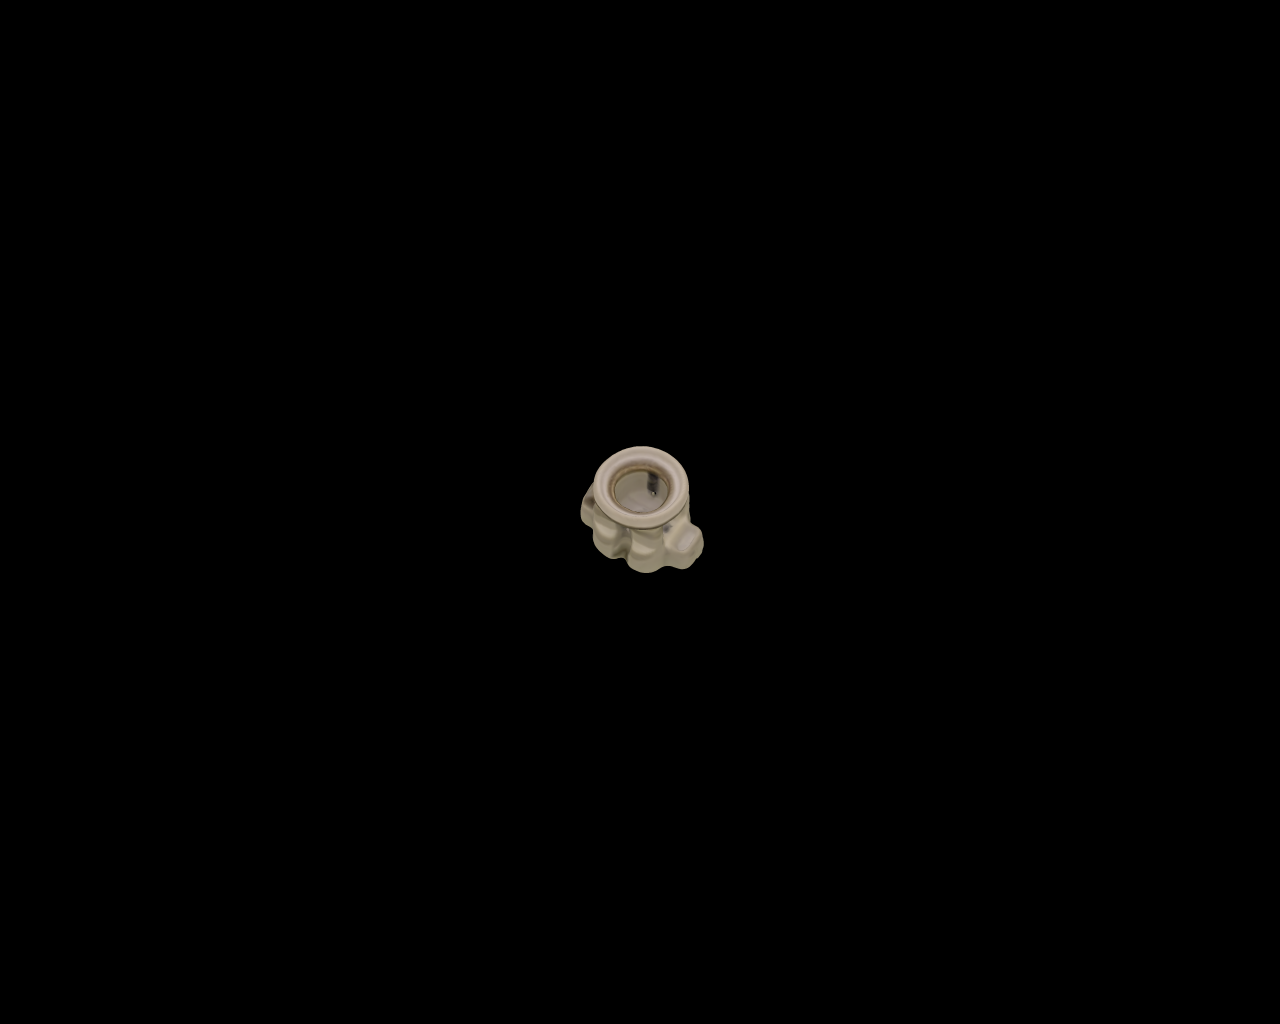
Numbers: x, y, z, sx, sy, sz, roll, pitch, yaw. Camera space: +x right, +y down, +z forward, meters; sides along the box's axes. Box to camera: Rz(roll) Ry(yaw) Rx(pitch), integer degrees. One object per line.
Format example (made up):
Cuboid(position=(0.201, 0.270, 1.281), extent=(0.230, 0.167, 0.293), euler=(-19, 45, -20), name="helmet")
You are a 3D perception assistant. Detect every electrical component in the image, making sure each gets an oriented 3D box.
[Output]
Cuboid(position=(0.001, -0.003, 0.650), extent=(0.078, 0.058, 0.056), euler=(26, -30, 17), name="electrical component")
